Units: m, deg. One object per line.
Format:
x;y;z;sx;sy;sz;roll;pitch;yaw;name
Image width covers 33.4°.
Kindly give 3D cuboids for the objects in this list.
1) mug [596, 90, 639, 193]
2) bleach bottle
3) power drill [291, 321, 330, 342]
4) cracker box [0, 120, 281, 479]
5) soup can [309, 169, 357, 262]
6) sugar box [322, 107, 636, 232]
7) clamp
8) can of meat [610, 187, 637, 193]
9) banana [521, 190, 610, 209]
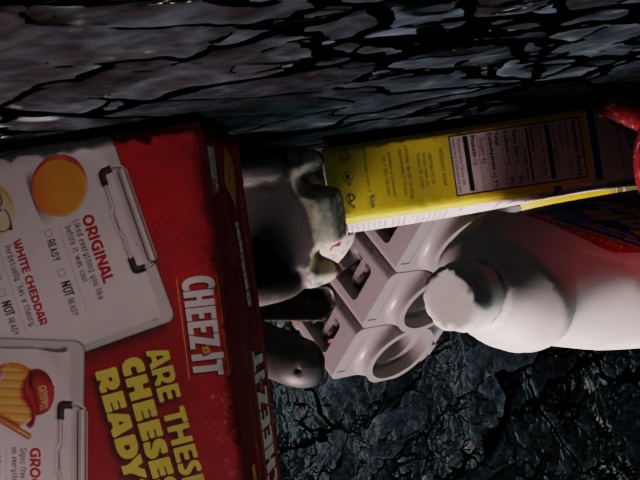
0.174;-0.038;0.465;0.117;0.093;0.081;33;-168;26;mug
0.147;0.018;0.529;0.250;0.068;0.103;-7;-149;-45;bleach bottle
-0.034;0.043;0.984;0.187;0.057;0.184;36;172;3;power drill
-0.133;0.046;0.460;0.214;0.164;0.072;-7;-179;10;cracker box
-0.029;-0.010;0.623;0.069;0.068;0.102;-8;179;28;soup can
0.091;-0.039;0.568;0.176;0.048;0.093;-11;178;1;sugar box
-0.087;0.033;0.614;0.210;0.036;0.164;12;-171;8;clamp
0.260;-0.048;0.767;0.084;0.057;0.102;-10;179;3;can of meat
0.232;-0.048;0.952;0.197;0.037;0.070;-8;178;-20;banana
